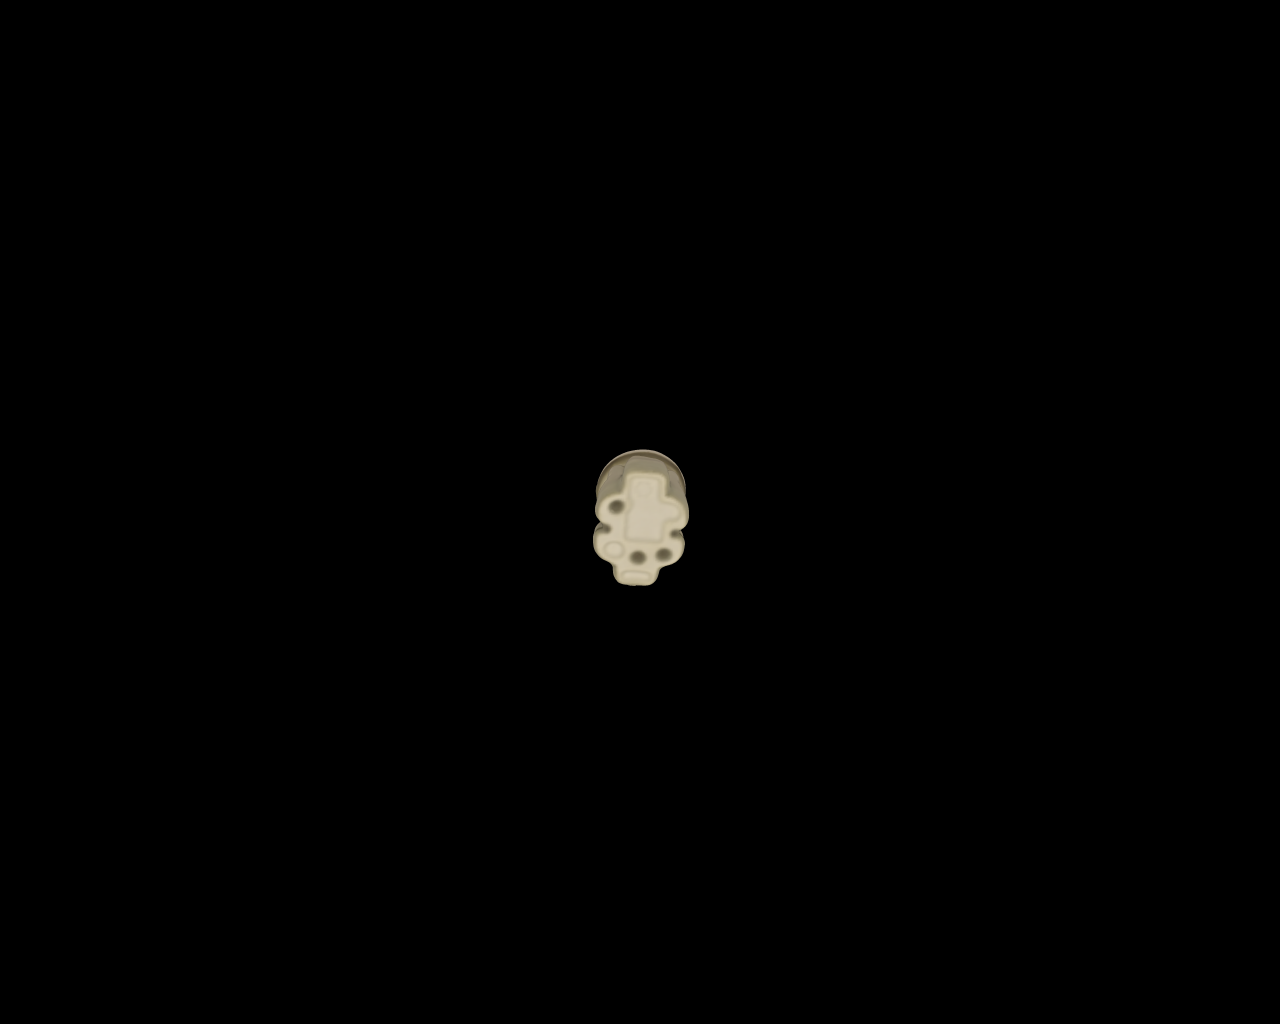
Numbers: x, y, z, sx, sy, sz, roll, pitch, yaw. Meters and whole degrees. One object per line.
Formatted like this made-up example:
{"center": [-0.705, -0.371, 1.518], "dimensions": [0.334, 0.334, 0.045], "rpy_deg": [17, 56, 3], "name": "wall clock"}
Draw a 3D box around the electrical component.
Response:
{"center": [0.001, -0.003, 0.650], "dimensions": [0.058, 0.078, 0.057], "rpy_deg": [4, 28, -2], "name": "electrical component"}
